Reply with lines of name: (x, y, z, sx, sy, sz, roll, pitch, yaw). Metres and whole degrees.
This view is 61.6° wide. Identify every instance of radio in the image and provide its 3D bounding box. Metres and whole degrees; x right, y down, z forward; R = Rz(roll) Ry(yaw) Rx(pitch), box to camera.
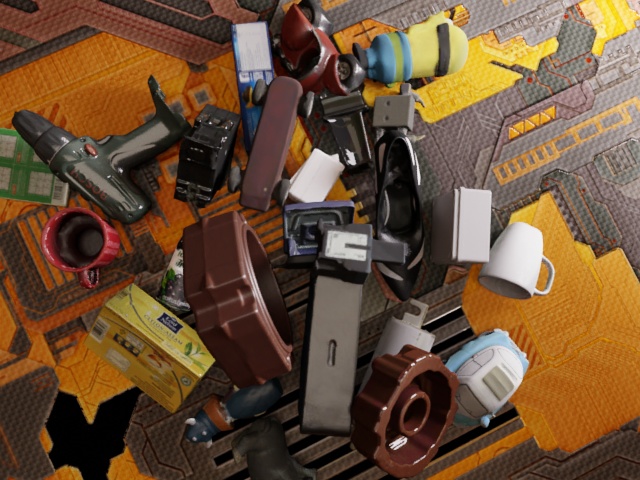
radio: (0.013, 0.153, 0.780, 0.073, 0.131, 0.229, 7, 85, -3)

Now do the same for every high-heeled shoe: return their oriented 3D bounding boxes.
high-heeled shoe: (0.121, -0.033, 0.794, 0.086, 0.145, 0.248, -9, 84, -3)

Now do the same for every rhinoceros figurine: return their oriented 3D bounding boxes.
rhinoceros figurine: (-0.060, 0.356, 0.794, 0.112, 0.073, 0.190, -24, 85, -15)

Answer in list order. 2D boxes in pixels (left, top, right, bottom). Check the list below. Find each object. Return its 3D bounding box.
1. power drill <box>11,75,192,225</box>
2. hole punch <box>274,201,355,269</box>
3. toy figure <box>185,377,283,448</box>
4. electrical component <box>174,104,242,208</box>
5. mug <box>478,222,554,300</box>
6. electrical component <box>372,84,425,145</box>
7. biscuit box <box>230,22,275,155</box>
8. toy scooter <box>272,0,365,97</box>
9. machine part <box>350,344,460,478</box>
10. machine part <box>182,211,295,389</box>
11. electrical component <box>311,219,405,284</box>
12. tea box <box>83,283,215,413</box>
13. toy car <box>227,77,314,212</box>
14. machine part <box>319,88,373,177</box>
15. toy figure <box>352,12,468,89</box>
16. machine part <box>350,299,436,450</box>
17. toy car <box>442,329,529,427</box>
power drill: (-0.307, -0.155, 0.804, 0.207, 0.086, 0.232, -41, 97, -11)
hole punch: (-0.002, -0.002, 0.800, 0.142, 0.115, 0.092, -7, 79, -7)
toy figure: (-0.130, 0.251, 0.802, 0.154, 0.058, 0.064, -30, 82, 0)
electrical component: (-0.161, -0.129, 0.792, 0.058, 0.114, 0.134, 21, 41, -3)
mug: (0.313, 0.033, 0.833, 0.110, 0.080, 0.107, 22, 75, 4)
electrical component: (0.126, -0.196, 0.860, 0.078, 0.045, 0.102, -3, 82, 25)
biscuit box: (-0.097, -0.230, 0.839, 0.059, 0.063, 0.202, -7, 86, -4)
toy scooter: (-0.022, -0.277, 0.838, 0.135, 0.075, 0.184, -36, 69, 22)
machine part: (0.117, 0.233, 0.734, 0.179, 0.056, 0.179, -11, 107, -38)
machine part: (-0.105, 0.077, 0.728, 0.087, 0.201, 0.201, -21, 132, 3)
electrical component: (0.049, 0.016, 0.712, 0.119, 0.047, 0.075, 4, 66, -4)
tea box: (-0.243, 0.156, 0.779, 0.169, 0.068, 0.098, 38, 118, -1)
toy car: (-0.071, -0.139, 0.776, 0.089, 0.053, 0.202, 13, 83, -1)
machine part: (0.049, -0.172, 0.855, 0.084, 0.039, 0.139, -12, 85, -9)
toy figure: (0.142, -0.289, 0.848, 0.180, 0.082, 0.089, -15, 83, -6)
machine part: (0.108, 0.206, 0.808, 0.079, 0.079, 0.243, 25, 84, -1)
toy car: (0.247, 0.211, 0.804, 0.162, 0.103, 0.109, -37, 89, -3)
